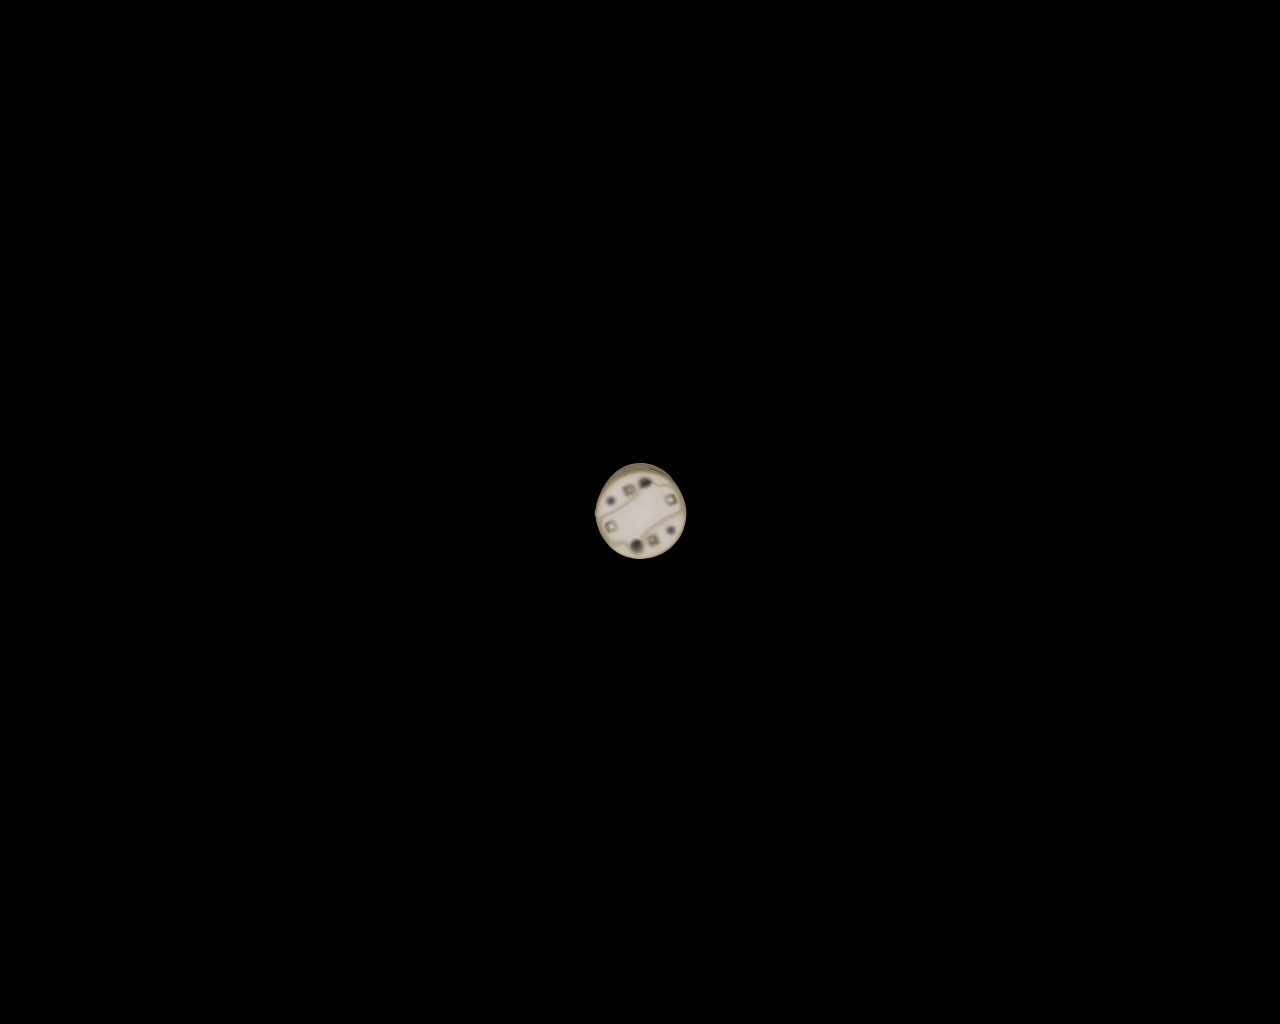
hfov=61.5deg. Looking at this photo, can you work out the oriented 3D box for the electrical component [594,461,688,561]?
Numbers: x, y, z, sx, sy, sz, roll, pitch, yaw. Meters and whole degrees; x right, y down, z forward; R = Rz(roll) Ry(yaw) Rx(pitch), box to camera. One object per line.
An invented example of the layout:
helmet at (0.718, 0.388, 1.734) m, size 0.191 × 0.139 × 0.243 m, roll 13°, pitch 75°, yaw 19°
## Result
electrical component at (0.001, -0.003, 0.650) m, size 0.055 × 0.055 × 0.047 m, roll 0°, pitch 12°, yaw 0°
